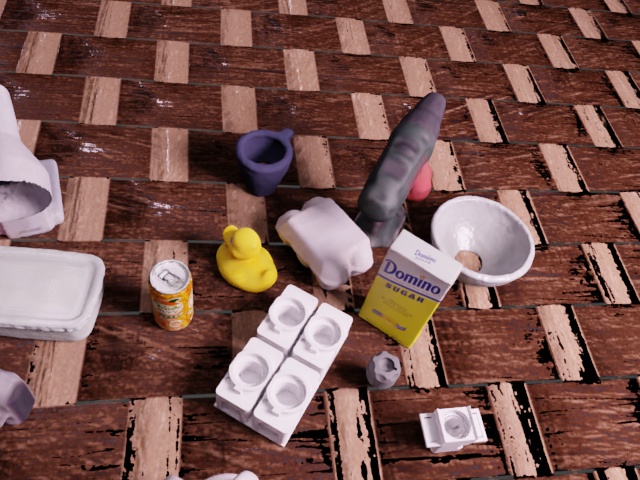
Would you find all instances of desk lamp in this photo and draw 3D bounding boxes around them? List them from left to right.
[{"bbox_3d":[-0.428,-0.092,0.779,0.118,0.213,0.203,-12,57,-18],"label":"desk lamp"}]

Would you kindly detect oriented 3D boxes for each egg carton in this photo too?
[{"bbox_3d":[0.008,0.003,0.883,0.107,0.069,0.150,-31,65,-28],"label":"egg carton"}]

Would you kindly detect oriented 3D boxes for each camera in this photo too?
[{"bbox_3d":[-0.423,0.199,0.640,0.143,0.101,0.137,15,53,0],"label":"camera"}]

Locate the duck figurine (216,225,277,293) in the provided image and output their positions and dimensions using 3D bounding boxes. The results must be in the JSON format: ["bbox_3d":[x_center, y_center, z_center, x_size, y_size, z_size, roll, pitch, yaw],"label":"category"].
[{"bbox_3d":[-0.106,0.021,0.838,0.104,0.086,0.078,40,57,18],"label":"duck figurine"}]

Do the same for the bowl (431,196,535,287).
[{"bbox_3d":[0.249,0.014,0.918,0.167,0.075,0.167,5,54,-7],"label":"bowl"}]

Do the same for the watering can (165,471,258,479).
[{"bbox_3d":[-0.087,0.293,0.577,0.173,0.194,0.101,14,53,0],"label":"watering can"}]

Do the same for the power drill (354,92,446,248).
[{"bbox_3d":[0.117,-0.093,0.886,0.075,0.208,0.230,25,54,8],"label":"power drill"}]

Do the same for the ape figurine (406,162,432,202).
[{"bbox_3d":[0.163,-0.116,0.985,0.078,0.092,0.076,-13,58,-19],"label":"ape figurine"}]

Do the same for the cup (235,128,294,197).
[{"bbox_3d":[-0.087,-0.126,0.942,0.091,0.095,0.118,33,55,13],"label":"cup"}]
